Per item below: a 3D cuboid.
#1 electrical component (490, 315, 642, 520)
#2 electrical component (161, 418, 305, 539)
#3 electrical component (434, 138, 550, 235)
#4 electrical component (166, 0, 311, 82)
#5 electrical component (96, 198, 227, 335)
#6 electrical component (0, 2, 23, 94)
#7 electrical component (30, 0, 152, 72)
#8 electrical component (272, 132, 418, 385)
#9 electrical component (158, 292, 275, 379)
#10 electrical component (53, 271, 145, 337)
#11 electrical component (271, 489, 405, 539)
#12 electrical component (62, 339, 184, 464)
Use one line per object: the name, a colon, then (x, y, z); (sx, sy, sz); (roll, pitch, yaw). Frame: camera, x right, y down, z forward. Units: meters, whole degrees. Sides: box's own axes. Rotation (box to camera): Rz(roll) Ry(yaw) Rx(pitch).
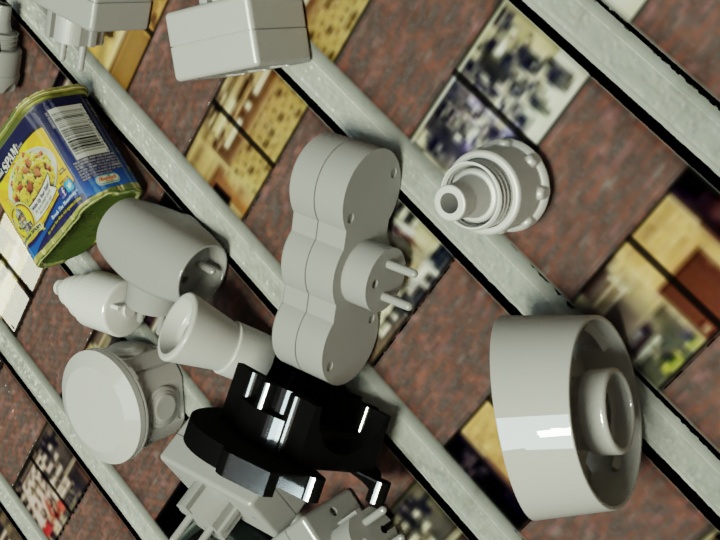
electrical component: (0.093, 0.068, 0.510); (0.064, 0.099, 0.099); (-9, 96, 33)
electrical component: (-0.089, 0.143, 0.673); (0.083, 0.075, 0.047); (18, 151, 36)
electrical component: (0.060, -0.038, 0.526); (0.048, 0.062, 0.048); (11, 109, 35)
electrical component: (-0.072, -0.150, 0.608); (0.066, 0.047, 0.076); (-2, 101, 38)
electrical component: (-0.131, 0.004, 0.697); (0.077, 0.044, 0.079); (28, 118, 29)
electrical component: (-0.255, -0.157, 0.757); (0.035, 0.035, 0.061); (30, 116, 28)
electrical component: (-0.180, -0.166, 0.687); (0.083, 0.047, 0.075); (30, 119, 28)
electrical component: (0.000, 0.000, 0.589); (0.074, 0.052, 0.138); (21, 114, 32)
electrical component: (-0.085, 0.046, 0.659); (0.044, 0.065, 0.044); (-39, 38, 38)
electrical component: (-0.183, 0.020, 0.745); (0.078, 0.040, 0.040); (14, 111, 35)
electrical component: (-0.002, 0.165, 0.640); (0.077, 0.047, 0.065); (-43, 75, 37)
electrical component: (-0.163, 0.088, 0.741); (0.080, 0.051, 0.080); (11, 109, 35)
